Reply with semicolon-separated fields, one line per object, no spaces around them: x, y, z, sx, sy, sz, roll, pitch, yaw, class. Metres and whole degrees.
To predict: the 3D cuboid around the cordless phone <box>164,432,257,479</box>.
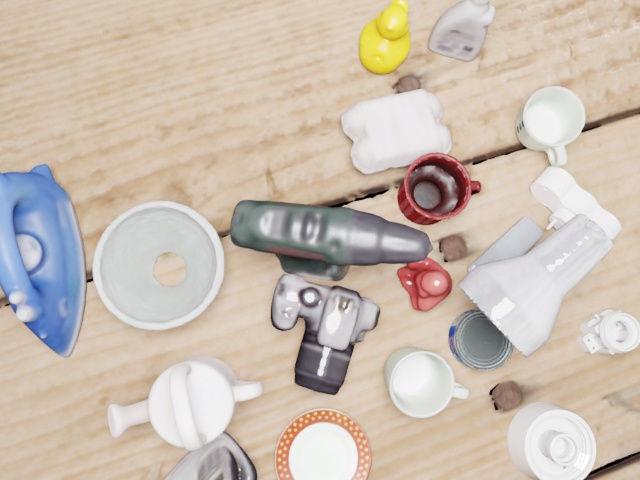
-0.145;0.311;0.670;0.094;0.185;0.148;42;80;3;cordless phone

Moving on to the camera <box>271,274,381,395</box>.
-0.003;0.126;0.753;0.143;0.100;0.137;16;80;-2;camera

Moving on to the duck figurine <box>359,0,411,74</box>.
0.100;-0.302;0.835;0.077;0.086;0.105;23;80;-1;duck figurine

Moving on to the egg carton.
0.109;-0.155;0.821;0.150;0.069;0.107;-15;83;-7;egg carton

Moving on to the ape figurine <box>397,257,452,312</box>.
0.148;0.059;0.780;0.076;0.092;0.078;12;80;-3;ape figurine

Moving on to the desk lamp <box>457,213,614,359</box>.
0.262;0.046;0.730;0.203;0.213;0.118;-42;86;-9;desk lamp

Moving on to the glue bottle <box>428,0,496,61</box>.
0.209;-0.311;0.801;0.078;0.173;0.037;16;80;-2;glue bottle

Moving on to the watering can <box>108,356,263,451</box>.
-0.158;0.198;0.682;0.173;0.194;0.101;-33;85;-9;watering can

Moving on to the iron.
-0.371;0.024;0.718;0.118;0.141;0.258;-18;83;-7;iron

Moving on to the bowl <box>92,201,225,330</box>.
-0.207;0.037;0.763;0.167;0.074;0.167;1;81;-5;bowl

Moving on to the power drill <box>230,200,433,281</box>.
0.007;0.003;0.718;0.229;0.208;0.076;8;81;-3;power drill
